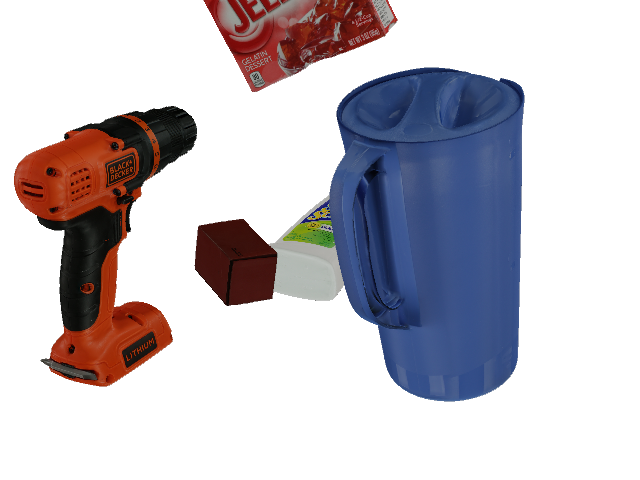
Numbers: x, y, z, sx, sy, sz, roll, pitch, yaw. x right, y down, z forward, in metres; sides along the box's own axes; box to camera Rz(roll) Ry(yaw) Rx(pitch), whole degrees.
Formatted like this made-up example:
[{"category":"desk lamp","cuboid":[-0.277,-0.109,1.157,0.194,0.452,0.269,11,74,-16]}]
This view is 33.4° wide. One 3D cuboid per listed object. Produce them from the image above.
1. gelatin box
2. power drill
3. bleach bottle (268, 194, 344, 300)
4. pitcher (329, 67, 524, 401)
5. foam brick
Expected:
[{"category":"gelatin box","cuboid":[-0.015,-0.129,0.570,0.089,0.073,0.030,-18,20,28]},{"category":"power drill","cuboid":[-0.151,0.000,0.801,0.057,0.188,0.184,11,23,27]},{"category":"bleach bottle","cuboid":[0.024,-0.020,1.344,0.103,0.068,0.250,11,35,22]},{"category":"pitcher","cuboid":[0.084,0.004,0.807,0.149,0.243,0.145,-9,29,0]},{"category":"foam brick","cuboid":[-0.084,0.020,1.045,0.052,0.051,0.078,-8,31,-28]}]
